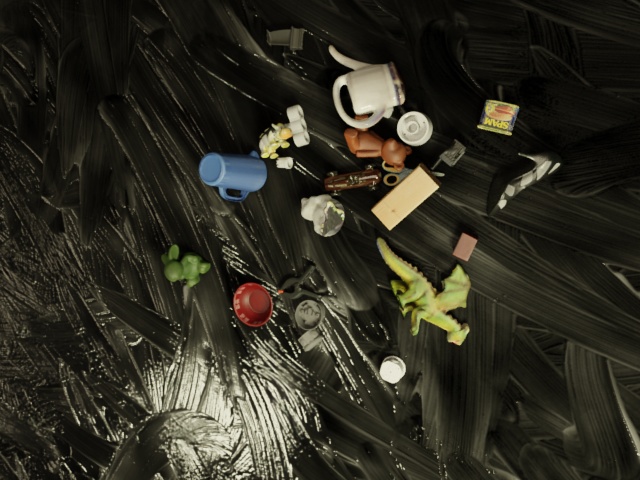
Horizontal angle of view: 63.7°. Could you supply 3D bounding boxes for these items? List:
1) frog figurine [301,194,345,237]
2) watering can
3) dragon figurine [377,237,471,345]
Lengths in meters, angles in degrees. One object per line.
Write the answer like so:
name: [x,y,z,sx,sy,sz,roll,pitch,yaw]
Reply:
frog figurine: [0.005,-0.088,1.751,0.161,0.123,0.135,25,124,55]
watering can: [0.145,-0.509,1.634,0.224,0.102,0.354,-13,66,6]
dragon figurine: [0.354,0.152,1.641,0.242,0.122,0.410,-19,89,4]
